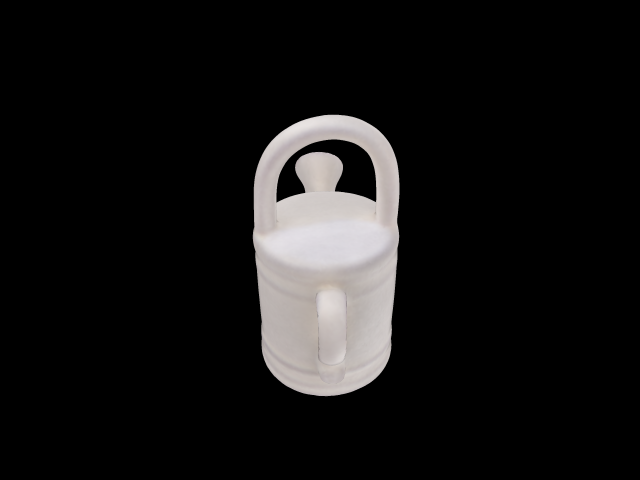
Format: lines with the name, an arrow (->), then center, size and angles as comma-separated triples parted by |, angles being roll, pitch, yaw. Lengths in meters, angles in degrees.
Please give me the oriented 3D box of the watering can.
watering can -> 0.001, 0.002, 0.400 | 0.101, 0.194, 0.172 | -15, 38, -20
